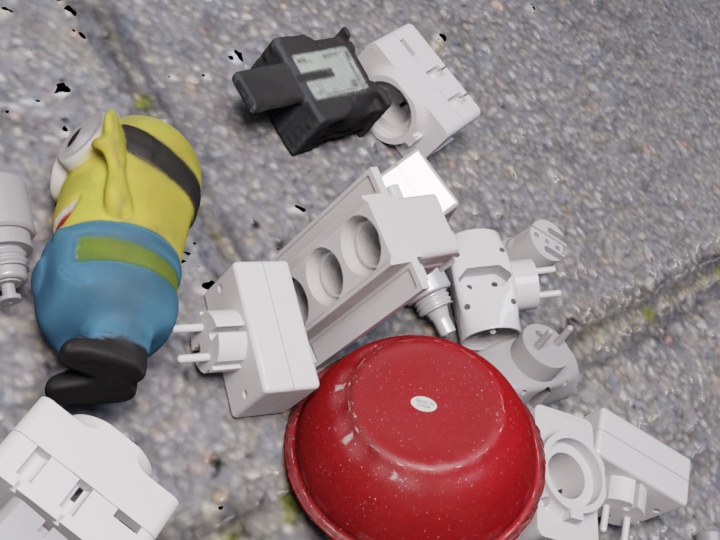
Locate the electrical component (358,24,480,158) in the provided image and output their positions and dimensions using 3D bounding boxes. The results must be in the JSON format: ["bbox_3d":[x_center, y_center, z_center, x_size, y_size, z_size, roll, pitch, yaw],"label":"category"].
[{"bbox_3d":[0.036,-0.130,0.811,0.089,0.050,0.056,51,49,1],"label":"electrical component"}]

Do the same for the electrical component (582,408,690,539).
[{"bbox_3d":[0.181,0.152,0.749,0.083,0.047,0.075,31,51,-16],"label":"electrical component"}]

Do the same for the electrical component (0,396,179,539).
[{"bbox_3d":[-0.145,0.113,0.551,0.089,0.050,0.055,41,49,-8],"label":"electrical component"}]

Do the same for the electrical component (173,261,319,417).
[{"bbox_3d":[-0.076,0.042,0.640,0.076,0.047,0.083,-2,65,-34],"label":"electrical component"}]

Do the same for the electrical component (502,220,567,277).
[{"bbox_3d":[0.127,-0.012,0.807,0.040,0.046,0.040,16,57,-26],"label":"electrical component"}]

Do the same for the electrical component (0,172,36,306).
[{"bbox_3d":[-0.200,-0.018,0.595,0.040,0.040,0.078,-3,66,-35],"label":"electrical component"}]

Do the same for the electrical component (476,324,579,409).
[{"bbox_3d":[0.117,0.063,0.736,0.077,0.079,0.043,-6,54,-36],"label":"electrical component"}]

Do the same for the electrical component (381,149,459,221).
[{"bbox_3d":[0.021,-0.036,0.738,0.076,0.083,0.047,-36,86,-3],"label":"electrical component"}]

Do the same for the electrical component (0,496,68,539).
[{"bbox_3d":[-0.157,0.163,0.514,0.089,0.050,0.055,43,49,-5],"label":"electrical component"}]

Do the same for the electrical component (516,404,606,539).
[{"bbox_3d":[0.124,0.141,0.712,0.050,0.056,0.089,20,55,-24],"label":"electrical component"}]

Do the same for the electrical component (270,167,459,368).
[{"bbox_3d":[0.000,0.000,0.665,0.063,0.121,0.078,-10,70,-40],"label":"electrical component"}]

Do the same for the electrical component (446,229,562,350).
[{"bbox_3d":[0.104,0.012,0.768,0.079,0.043,0.077,-6,65,-6],"label":"electrical component"}]

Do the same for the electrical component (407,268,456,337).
[{"bbox_3d":[0.048,0.017,0.746,0.035,0.035,0.061,-19,78,-39],"label":"electrical component"}]
